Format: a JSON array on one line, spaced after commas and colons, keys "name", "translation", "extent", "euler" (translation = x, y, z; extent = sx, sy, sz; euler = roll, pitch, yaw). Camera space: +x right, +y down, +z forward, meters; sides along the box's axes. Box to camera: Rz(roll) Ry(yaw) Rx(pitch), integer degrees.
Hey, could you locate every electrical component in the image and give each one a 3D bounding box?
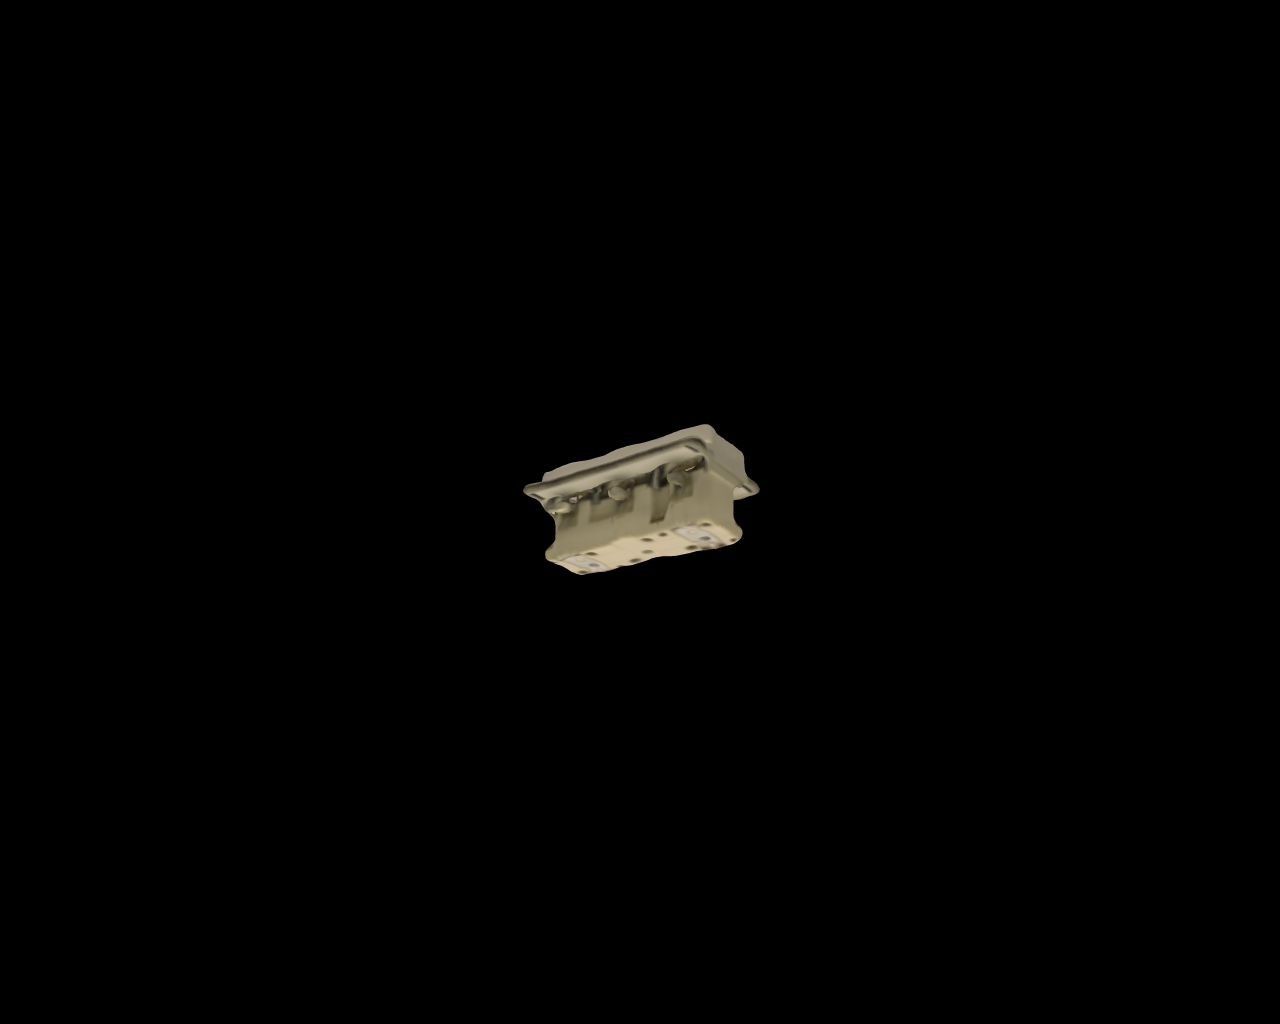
[{"name": "electrical component", "translation": [0.001, -0.003, 0.650], "extent": [0.121, 0.063, 0.078], "euler": [-14, -27, 29]}]
